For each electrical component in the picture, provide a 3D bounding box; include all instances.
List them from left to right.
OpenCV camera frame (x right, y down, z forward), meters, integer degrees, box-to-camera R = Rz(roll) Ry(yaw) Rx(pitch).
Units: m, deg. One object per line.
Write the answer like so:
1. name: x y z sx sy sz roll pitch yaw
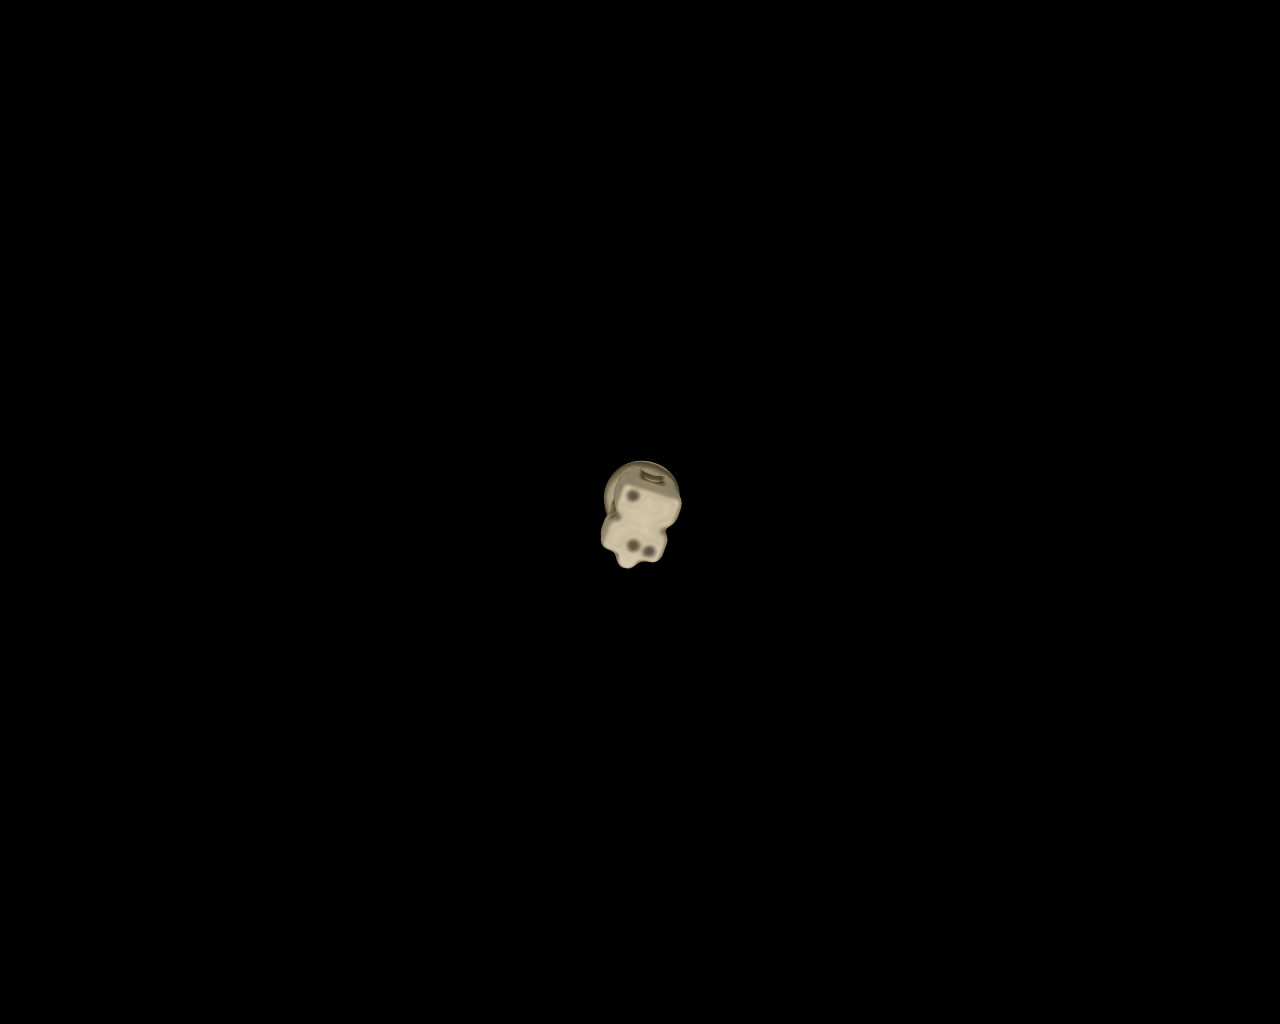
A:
1. electrical component: 0.001 -0.003 0.650 0.048 0.066 0.055 19 20 -7
